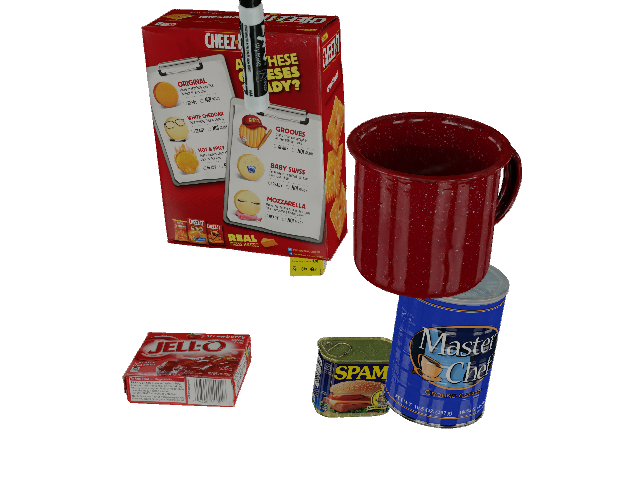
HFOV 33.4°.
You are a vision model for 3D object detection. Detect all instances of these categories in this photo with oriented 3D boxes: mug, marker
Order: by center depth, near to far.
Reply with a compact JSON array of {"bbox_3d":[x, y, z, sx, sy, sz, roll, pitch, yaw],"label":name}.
[{"bbox_3d":[0.070,-0.023,0.626,0.117,0.081,0.093,-19,35,-31],"label":"mug"},{"bbox_3d":[-0.048,-0.143,0.759,0.020,0.020,0.121,0,-43,1],"label":"marker"}]

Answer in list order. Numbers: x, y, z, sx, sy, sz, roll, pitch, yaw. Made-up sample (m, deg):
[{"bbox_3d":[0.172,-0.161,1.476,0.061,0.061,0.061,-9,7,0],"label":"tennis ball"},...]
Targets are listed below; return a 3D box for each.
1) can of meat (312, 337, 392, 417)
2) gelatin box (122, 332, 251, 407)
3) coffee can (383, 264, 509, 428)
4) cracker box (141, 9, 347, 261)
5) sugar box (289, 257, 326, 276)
[{"bbox_3d":[0.042,0.169,1.318,0.102,0.084,0.057,1,23,-15],"label":"can of meat"},{"bbox_3d":[-0.105,0.102,0.858,0.089,0.030,0.073,1,22,8],"label":"gelatin box"},{"bbox_3d":[0.121,0.096,1.041,0.103,0.140,0.103,6,23,-3],"label":"coffee can"},{"bbox_3d":[-0.063,-0.096,0.966,0.164,0.214,0.072,6,29,17],"label":"cracker box"},{"bbox_3d":[-0.015,-0.055,1.262,0.048,0.176,0.093,-1,24,5],"label":"sugar box"}]
